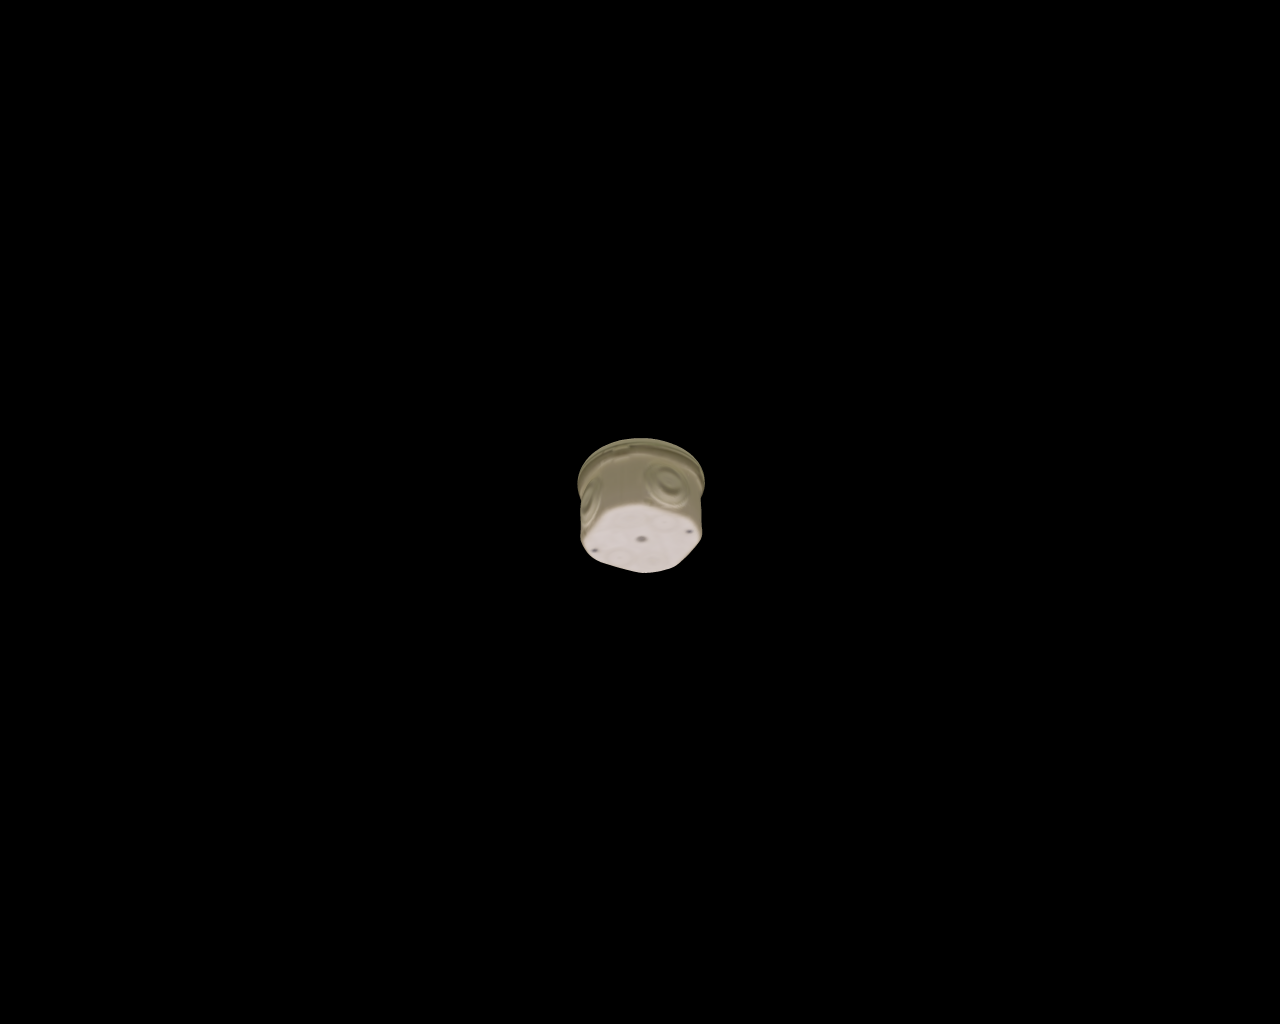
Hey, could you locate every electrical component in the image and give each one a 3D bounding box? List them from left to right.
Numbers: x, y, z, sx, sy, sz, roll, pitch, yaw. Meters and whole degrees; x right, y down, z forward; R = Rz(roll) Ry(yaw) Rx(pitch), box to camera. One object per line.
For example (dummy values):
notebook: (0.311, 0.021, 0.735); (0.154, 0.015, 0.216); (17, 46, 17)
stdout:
electrical component: (0.001, -0.003, 0.650); (0.080, 0.051, 0.080); (0, -38, 0)
